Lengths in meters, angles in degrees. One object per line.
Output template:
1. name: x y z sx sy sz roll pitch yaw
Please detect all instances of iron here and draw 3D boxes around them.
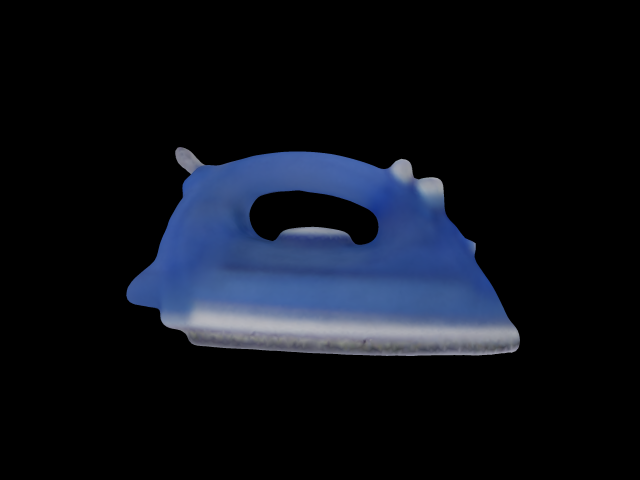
1. iron: 0.004 0.001 0.400 0.257 0.141 0.119 0 0 13
